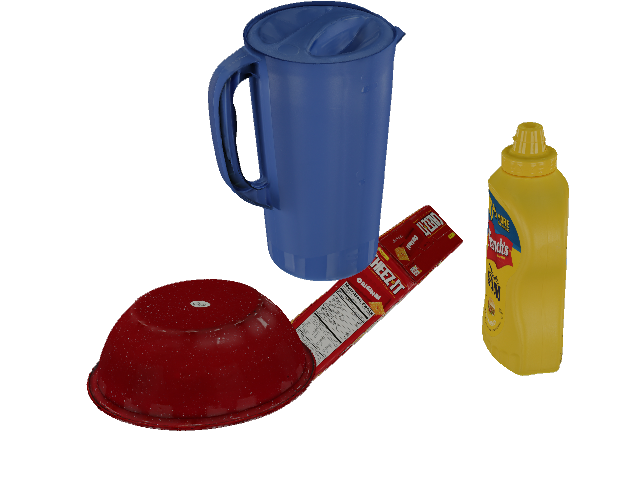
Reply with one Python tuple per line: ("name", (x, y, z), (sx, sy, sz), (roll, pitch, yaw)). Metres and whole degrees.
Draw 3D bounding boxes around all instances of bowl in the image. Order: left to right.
("bowl", (-0.084, 0.069, 0.745), (0.162, 0.055, 0.162), (-2, 20, 1))

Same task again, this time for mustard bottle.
("mustard bottle", (0.159, 0.002, 0.825), (0.058, 0.192, 0.096), (-5, 26, -5))

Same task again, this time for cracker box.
("cracker box", (0.051, 0.064, 1.260), (0.214, 0.072, 0.164), (-45, -6, 30))

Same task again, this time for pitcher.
("pitcher", (-0.008, -0.083, 0.974), (0.149, 0.243, 0.145), (8, 35, 12))
